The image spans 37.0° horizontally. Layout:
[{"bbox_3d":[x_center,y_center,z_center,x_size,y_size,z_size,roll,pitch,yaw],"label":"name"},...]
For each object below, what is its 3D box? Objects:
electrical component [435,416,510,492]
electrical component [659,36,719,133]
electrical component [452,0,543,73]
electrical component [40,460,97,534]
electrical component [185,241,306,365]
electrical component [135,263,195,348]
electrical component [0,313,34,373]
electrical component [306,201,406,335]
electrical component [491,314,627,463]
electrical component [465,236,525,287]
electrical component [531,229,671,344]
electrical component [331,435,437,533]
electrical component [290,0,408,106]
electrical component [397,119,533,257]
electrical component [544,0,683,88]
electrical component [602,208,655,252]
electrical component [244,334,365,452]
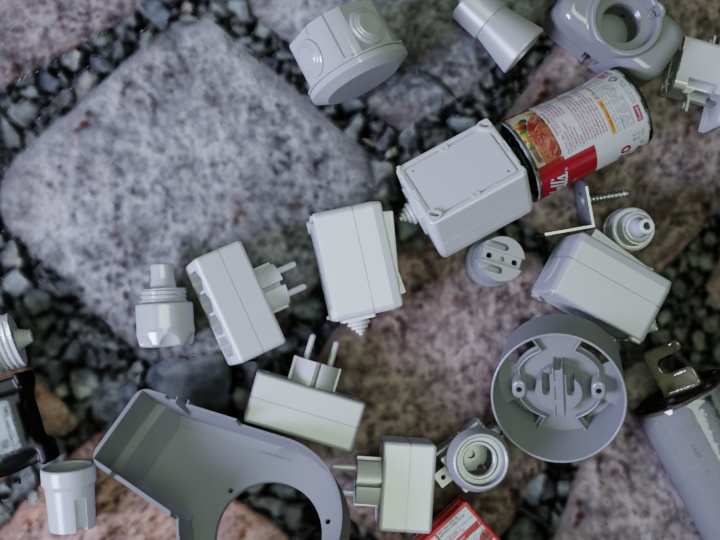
[{"bbox_3d":[0.086,0.141,0.815,0.066,0.055,0.048,-37,92,-6],"label":"electrical component"},{"bbox_3d":[0.275,-0.155,0.852,0.064,0.042,0.081,15,86,-3],"label":"electrical component"},{"bbox_3d":[0.104,-0.191,0.838,0.065,0.044,0.044,42,85,2],"label":"electrical component"},{"bbox_3d":[-0.214,0.167,0.794,0.040,0.040,0.046,-4,94,-6],"label":"electrical component"},{"bbox_3d":[-0.078,0.018,0.810,0.076,0.047,0.083,-24,90,-20],"label":"electrical component"},{"bbox_3d":[-0.146,0.026,0.804,0.043,0.043,0.062,-3,87,-6],"label":"electrical component"},{"bbox_3d":[-0.281,0.059,0.789,0.081,0.043,0.043,-16,89,-6],"label":"electrical component"},{"bbox_3d":[0.000,0.000,0.809,0.061,0.062,0.096,-12,89,-6],"label":"electrical component"},{"bbox_3d":[0.149,0.085,0.805,0.099,0.064,0.099,6,121,10],"label":"electrical component"},{"bbox_3d":[0.105,-0.007,0.828,0.040,0.046,0.040,0,88,-6],"label":"electrical component"},{"bbox_3d":[0.192,0.014,0.828,0.096,0.062,0.061,29,85,-4],"label":"electrical component"},{"bbox_3d":[0.015,0.160,0.812,0.077,0.047,0.065,4,88,-3],"label":"electrical component"},{"bbox_3d":[-0.009,-0.162,0.807,0.080,0.080,0.051,-27,85,-6],"label":"electrical component"},{"bbox_3d":[0.074,-0.056,0.813,0.096,0.061,0.061,-28,57,-2],"label":"electrical component"},{"bbox_3d":[0.198,-0.188,0.837,0.095,0.059,0.053,36,85,-3],"label":"electrical component"},{"bbox_3d":[0.211,-0.032,0.831,0.035,0.061,0.035,0,88,-6],"label":"electrical component"},{"bbox_3d":[-0.037,0.087,0.810,0.083,0.047,0.075,17,86,-5],"label":"electrical component"}]
